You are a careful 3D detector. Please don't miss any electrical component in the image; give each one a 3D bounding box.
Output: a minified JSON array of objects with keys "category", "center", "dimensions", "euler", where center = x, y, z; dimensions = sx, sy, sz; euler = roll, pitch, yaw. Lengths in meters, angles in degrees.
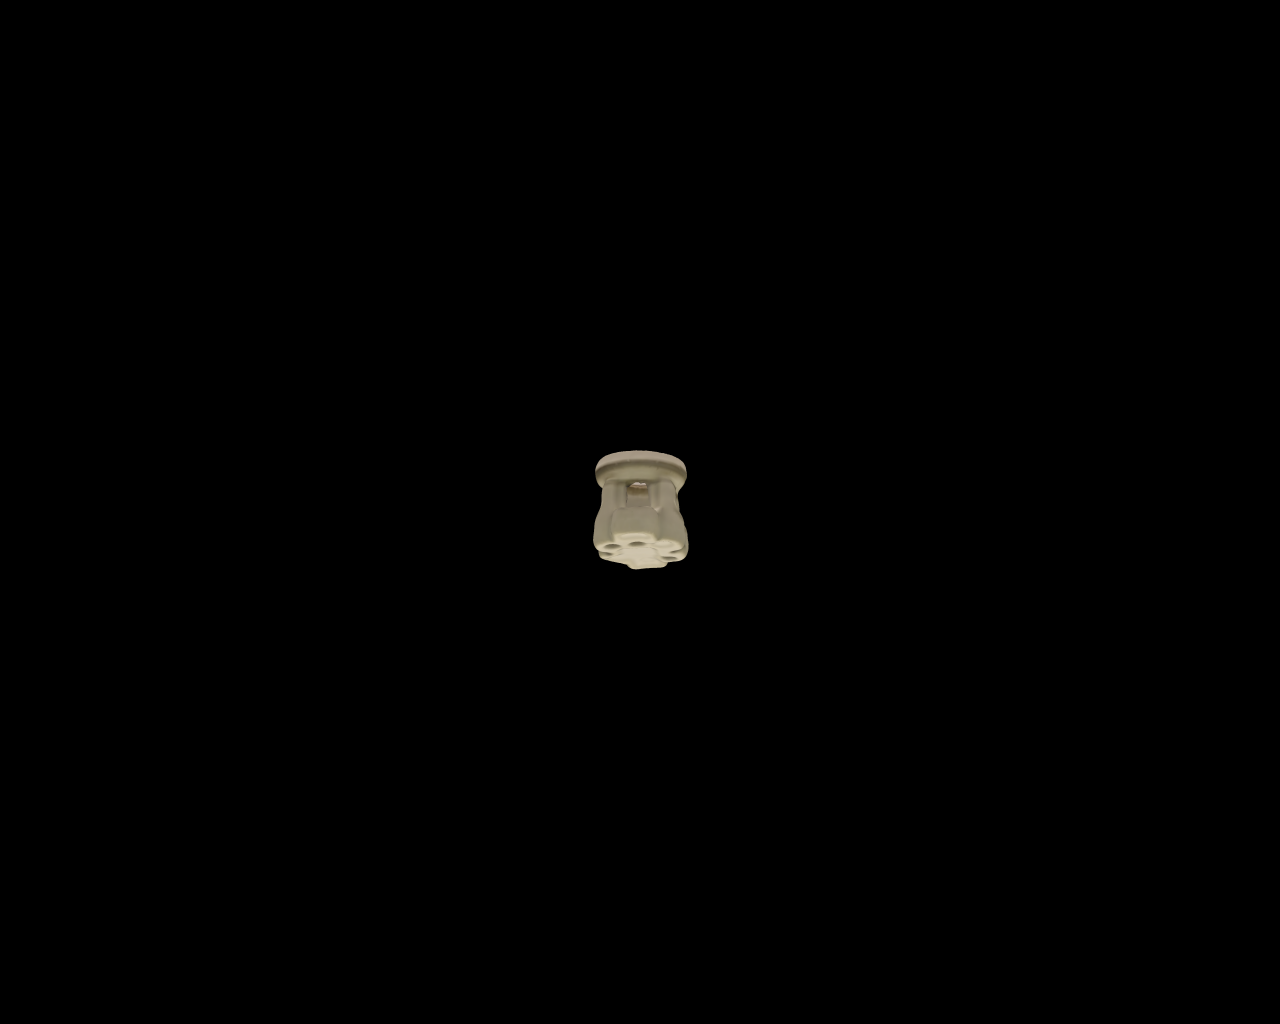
[{"category":"electrical component","center":[0.001,-0.003,0.650],"dimensions":[0.058,0.057,0.078],"euler":[-2,-18,7]}]
